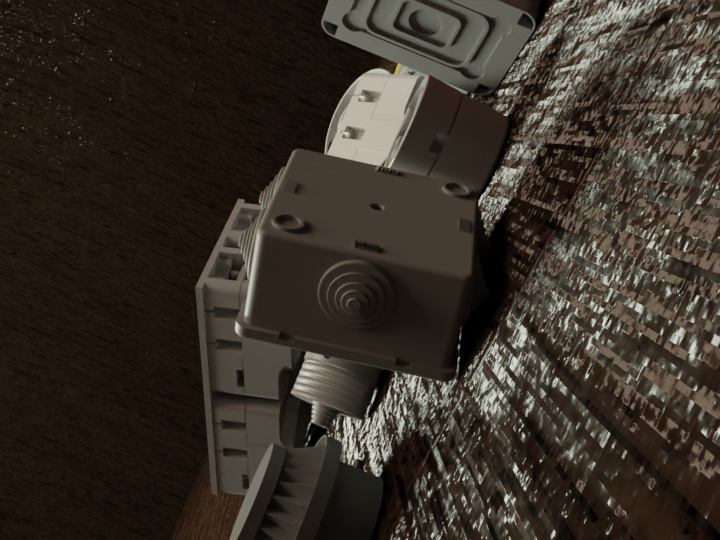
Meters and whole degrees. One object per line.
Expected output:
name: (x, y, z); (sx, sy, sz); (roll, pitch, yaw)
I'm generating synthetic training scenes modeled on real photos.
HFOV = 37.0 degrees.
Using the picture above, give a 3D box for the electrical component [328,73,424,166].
electrical component: (0.020, -0.073, 0.674); (0.056, 0.050, 0.089); (13, 75, 42)

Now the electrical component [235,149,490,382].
electrical component: (0.003, -0.006, 0.443); (0.099, 0.100, 0.048); (-76, -2, -60)

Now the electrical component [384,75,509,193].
electrical component: (0.044, -0.064, 0.547); (0.055, 0.047, 0.055); (-156, 90, -85)

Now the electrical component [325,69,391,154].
electrical component: (0.016, -0.108, 0.876); (0.099, 0.064, 0.099); (-53, 21, 32)

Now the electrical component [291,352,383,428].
electrical component: (-0.007, 0.048, 0.592); (0.043, 0.043, 0.081); (136, 157, -76)

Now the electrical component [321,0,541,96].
electrical component: (0.043, -0.160, 0.617); (0.078, 0.113, 0.057); (122, 167, -57)

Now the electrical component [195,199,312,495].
electrical component: (-0.066, 0.059, 0.758); (0.105, 0.060, 0.186); (-74, -11, -53)

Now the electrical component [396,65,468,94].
electrical component: (0.066, -0.165, 0.754); (0.100, 0.048, 0.099); (172, 122, -84)

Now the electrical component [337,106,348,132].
electrical component: (0.015, -0.099, 0.796); (0.057, 0.058, 0.078); (32, -126, -79)
